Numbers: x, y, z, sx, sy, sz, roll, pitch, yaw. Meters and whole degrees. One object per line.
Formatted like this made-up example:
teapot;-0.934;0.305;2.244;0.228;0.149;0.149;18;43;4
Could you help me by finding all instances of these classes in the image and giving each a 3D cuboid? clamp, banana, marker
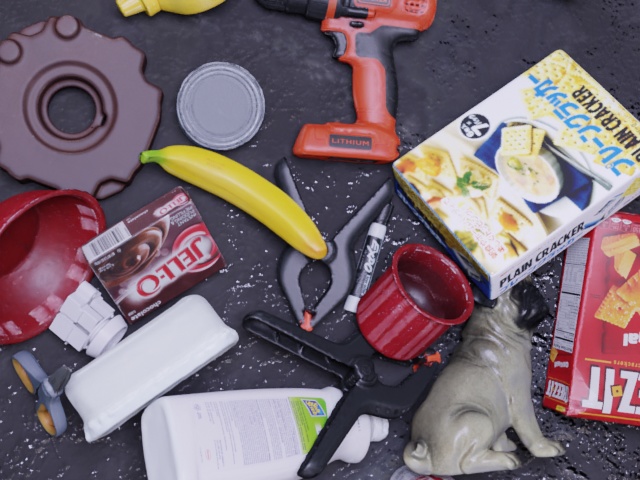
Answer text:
clamp;-0.007;0.001;1.062;0.120;0.039;0.171;20;88;8
banana;-0.077;-0.042;1.027;0.198;0.069;0.037;27;127;-2
marker;0.050;0.015;1.080;0.020;0.020;0.121;18;87;-9
clamp;0.034;0.142;1.024;0.209;0.036;0.164;2;60;-33

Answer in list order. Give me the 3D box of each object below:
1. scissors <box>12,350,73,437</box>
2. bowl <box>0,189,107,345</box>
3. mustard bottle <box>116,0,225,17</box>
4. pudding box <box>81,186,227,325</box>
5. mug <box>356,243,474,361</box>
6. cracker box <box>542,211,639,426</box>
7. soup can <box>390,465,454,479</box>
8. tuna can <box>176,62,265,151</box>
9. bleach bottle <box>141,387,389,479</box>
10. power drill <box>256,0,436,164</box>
scissors;-0.249;0.118;0.954;0.016;0.202;0.096;-28;71;-27
bowl;-0.273;0.014;0.977;0.055;0.162;0.162;32;84;24
mustard bottle;-0.110;-0.270;1.024;0.191;0.058;0.096;-33;64;-7
pudding box;-0.157;0.015;1.015;0.113;0.039;0.090;-31;130;-6
mug;0.090;0.056;1.045;0.093;0.082;0.117;29;41;-13
cracker box;0.332;0.083;1.101;0.164;0.072;0.214;9;89;-9
soup can;0.108;0.260;1.048;0.068;0.102;0.068;0;90;-10
tuna can;-0.098;-0.130;1.047;0.086;0.034;0.086;0;90;-10
bleach bottle;-0.039;0.191;1.004;0.250;0.068;0.102;3;64;-35
power drill;0.018;-0.173;1.055;0.184;0.057;0.187;5;90;-6
